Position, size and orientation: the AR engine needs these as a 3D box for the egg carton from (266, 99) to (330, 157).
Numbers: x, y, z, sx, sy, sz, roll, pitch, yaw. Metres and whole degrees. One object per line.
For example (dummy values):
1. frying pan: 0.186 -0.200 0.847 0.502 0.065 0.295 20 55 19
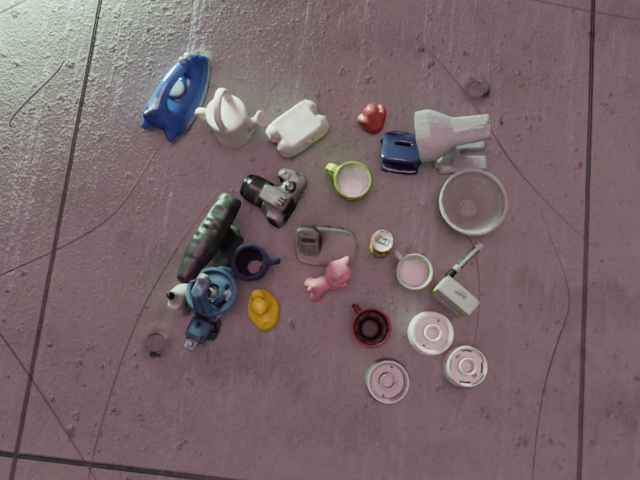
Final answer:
1. egg carton: -0.055 -0.283 1.460 0.150 0.069 0.107 -38 81 -4

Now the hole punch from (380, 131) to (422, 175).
1. hole punch: 0.203 -0.225 1.429 0.108 0.091 0.101 7 81 4

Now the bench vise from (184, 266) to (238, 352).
1. bench vise: -0.255 0.154 1.316 0.121 0.220 0.207 3 80 3

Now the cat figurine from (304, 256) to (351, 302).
1. cat figurine: 0.024 0.093 1.368 0.128 0.118 0.067 -29 80 -3

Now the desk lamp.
1. desk lamp: 0.316 -0.238 1.365 0.203 0.213 0.118 -3 80 2

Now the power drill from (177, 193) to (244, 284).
1. power drill: -0.247 0.008 1.346 0.075 0.208 0.230 23 82 6

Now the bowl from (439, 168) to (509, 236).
1. bowl: 0.371 -0.086 1.408 0.167 0.075 0.167 0 80 2

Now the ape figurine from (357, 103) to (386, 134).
1. ape figurine: 0.132 -0.315 1.447 0.078 0.092 0.076 -8 80 1

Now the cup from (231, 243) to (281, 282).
1. cup: -0.151 0.058 1.392 0.117 0.095 0.092 -5 80 1

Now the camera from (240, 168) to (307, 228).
1. camera: -0.120 -0.123 1.419 0.136 0.101 0.143 29 83 7

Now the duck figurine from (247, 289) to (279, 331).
1. duck figurine: -0.140 0.166 1.377 0.077 0.086 0.104 -16 80 -1

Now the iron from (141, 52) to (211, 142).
1. iron: -0.364 -0.390 1.453 0.118 0.141 0.258 26 82 7

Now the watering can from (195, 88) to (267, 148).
1. watering can: -0.220 -0.306 1.407 0.173 0.194 0.101 -13 80 0

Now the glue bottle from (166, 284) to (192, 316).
1. glue bottle: -0.331 0.137 1.345 0.037 0.173 0.078 12 81 5

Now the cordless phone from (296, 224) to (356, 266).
1. cordless phone: 0.012 0.005 1.349 0.147 0.185 0.094 1 80 3
